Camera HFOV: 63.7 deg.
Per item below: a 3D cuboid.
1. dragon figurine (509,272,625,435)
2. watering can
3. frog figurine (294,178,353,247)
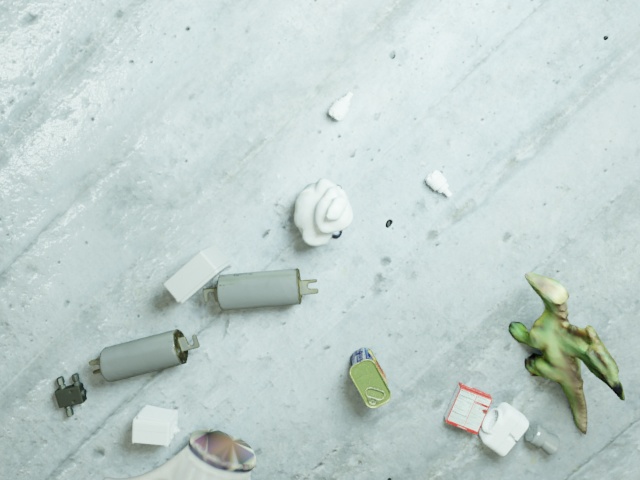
[{"bbox_3d":[0.488,0.235,0.991,0.122,0.243,0.409,-27,93,1],"label":"dragon figurine"},{"bbox_3d":[-0.281,0.513,1.110,0.347,0.104,0.223,22,96,-3],"label":"watering can"},{"bbox_3d":[0.003,-0.051,1.016,0.123,0.160,0.136,21,98,1],"label":"frog figurine"}]
